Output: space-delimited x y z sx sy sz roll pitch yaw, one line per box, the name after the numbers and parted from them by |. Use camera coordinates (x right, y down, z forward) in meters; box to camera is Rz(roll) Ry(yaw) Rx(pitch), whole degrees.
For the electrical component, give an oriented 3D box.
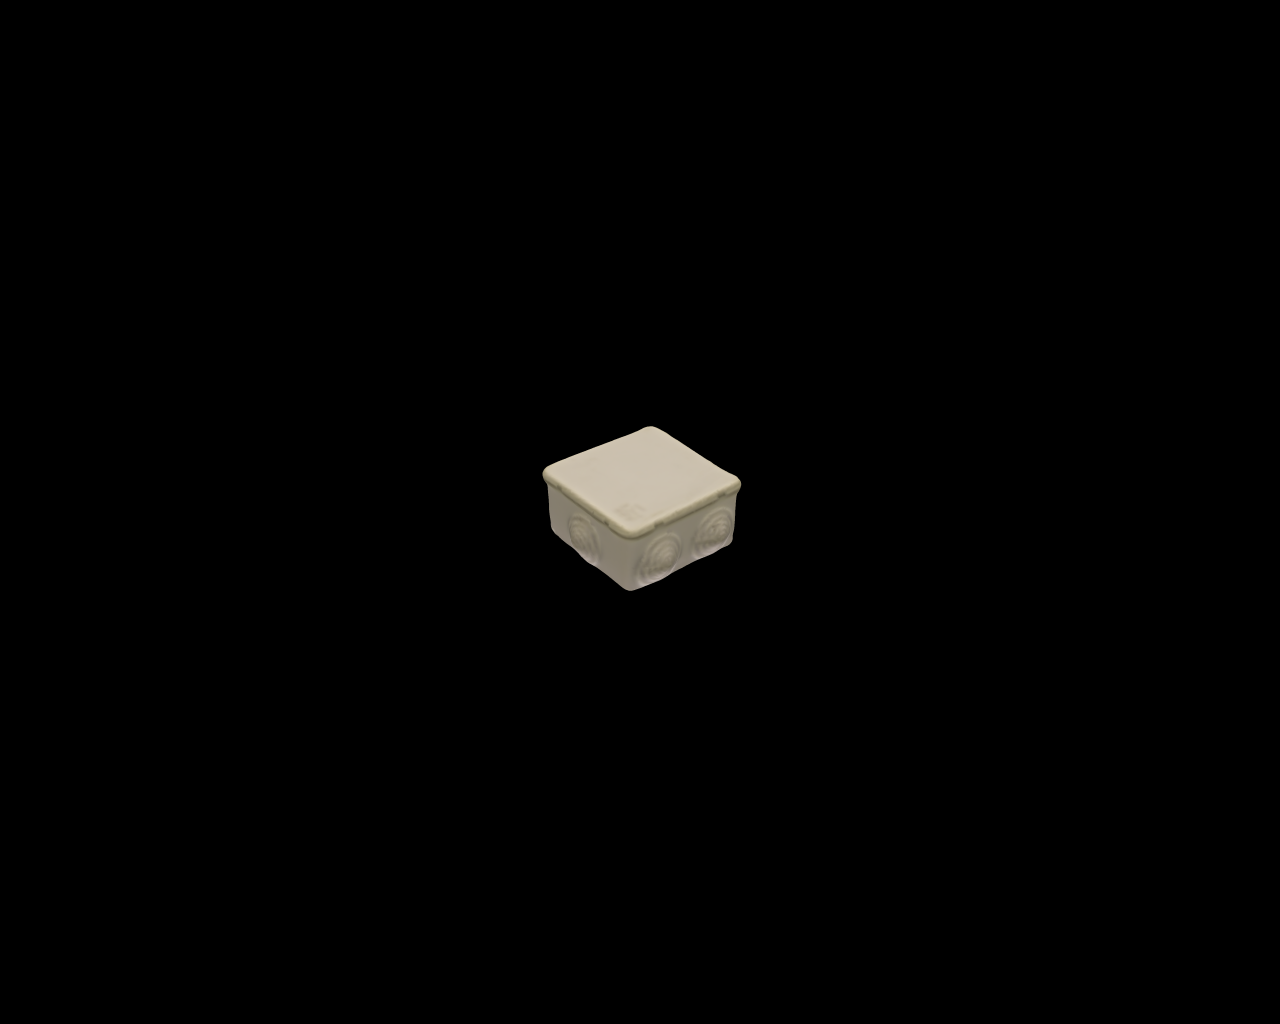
0.001 -0.003 0.650 0.100 0.048 0.100 -24 41 -31 | electrical component
